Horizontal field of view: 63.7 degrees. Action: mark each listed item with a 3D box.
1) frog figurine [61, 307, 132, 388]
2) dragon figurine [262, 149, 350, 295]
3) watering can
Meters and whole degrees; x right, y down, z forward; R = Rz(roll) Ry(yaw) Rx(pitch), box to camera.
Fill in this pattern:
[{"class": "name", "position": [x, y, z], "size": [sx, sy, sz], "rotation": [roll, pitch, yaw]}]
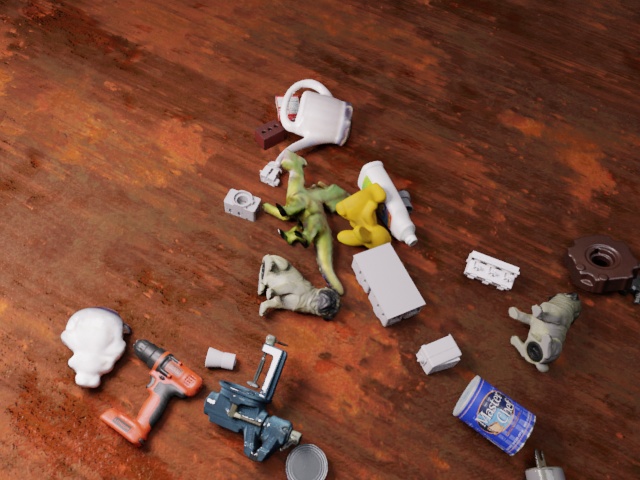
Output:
[{"class": "frog figurine", "position": [-0.499, 0.232, 1.125], "size": [0.137, 0.120, 0.163], "rotation": [24, 44, -12]}, {"class": "dragon figurine", "position": [0.004, -0.070, 1.389], "size": [0.246, 0.120, 0.412], "rotation": [-33, 81, -30]}, {"class": "watering can", "position": [-0.015, -0.337, 1.545], "size": [0.224, 0.102, 0.355], "rotation": [13, 62, -8]}]
